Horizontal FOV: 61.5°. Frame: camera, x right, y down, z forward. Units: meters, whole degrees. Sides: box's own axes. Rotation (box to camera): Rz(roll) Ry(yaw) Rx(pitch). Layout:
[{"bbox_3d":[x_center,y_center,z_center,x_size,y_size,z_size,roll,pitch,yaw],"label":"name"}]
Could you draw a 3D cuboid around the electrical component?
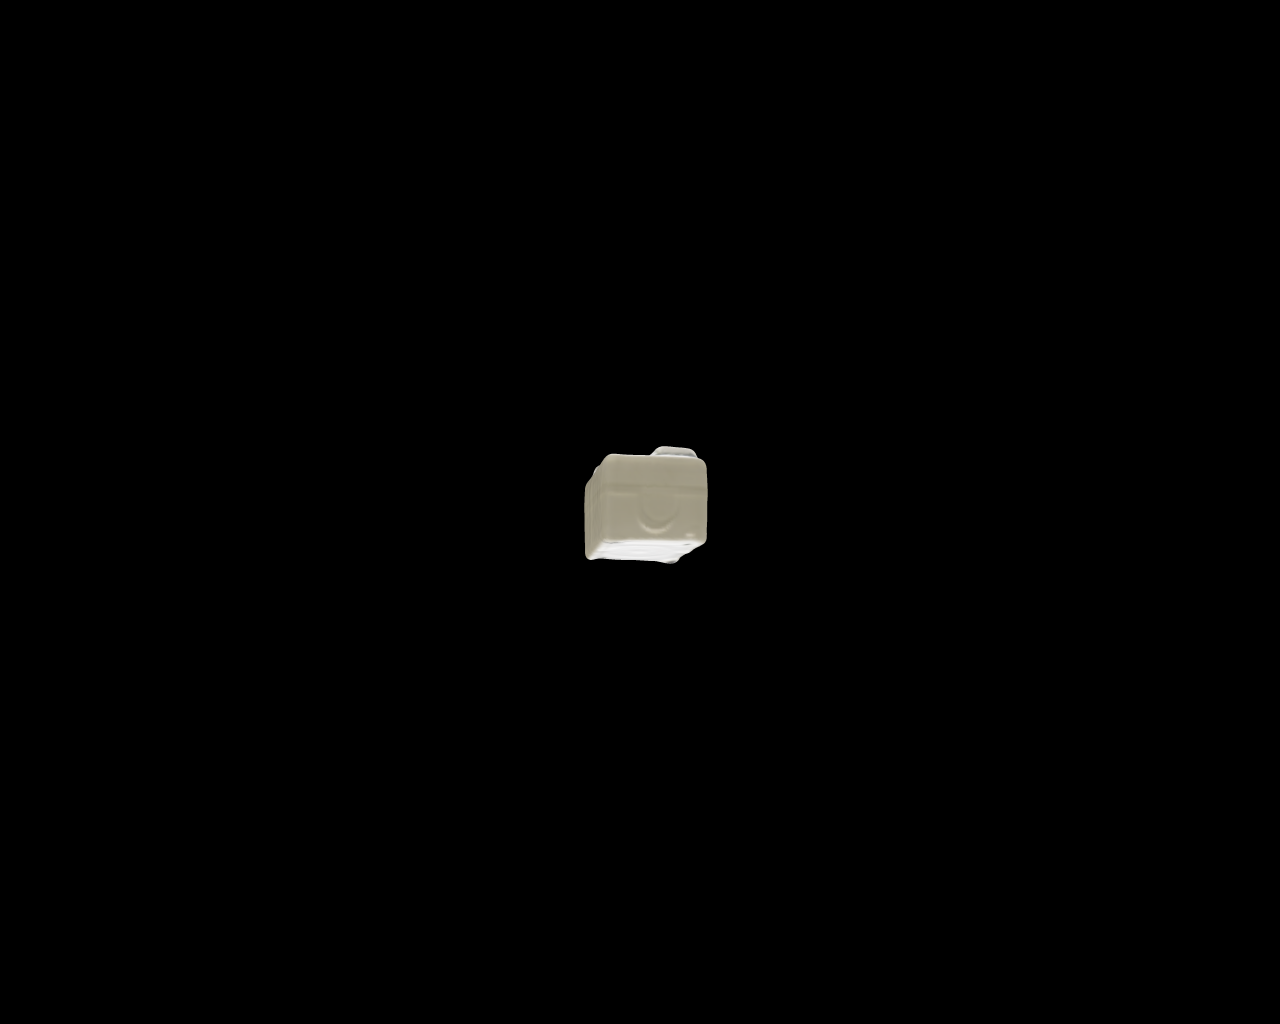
[{"bbox_3d":[0.001,-0.003,0.650,0.062,0.061,0.096,2,-12,-11],"label":"electrical component"}]
